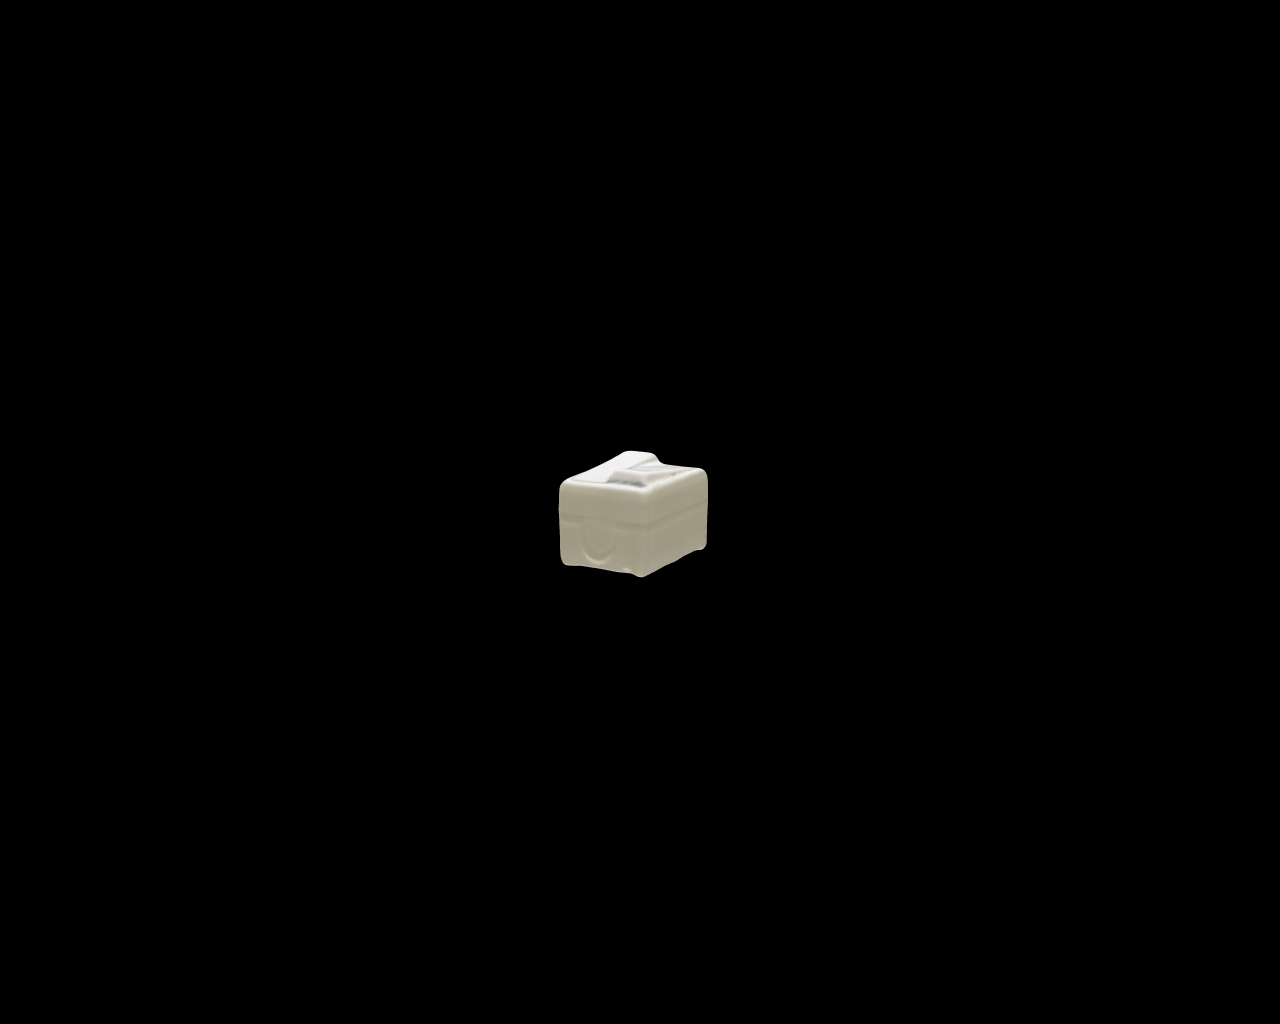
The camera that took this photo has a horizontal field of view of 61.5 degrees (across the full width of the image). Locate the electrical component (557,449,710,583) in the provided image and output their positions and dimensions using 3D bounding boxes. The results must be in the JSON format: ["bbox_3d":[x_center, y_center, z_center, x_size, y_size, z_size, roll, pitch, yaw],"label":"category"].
[{"bbox_3d":[0.001,-0.003,0.650,0.062,0.061,0.096,8,16,31],"label":"electrical component"}]
